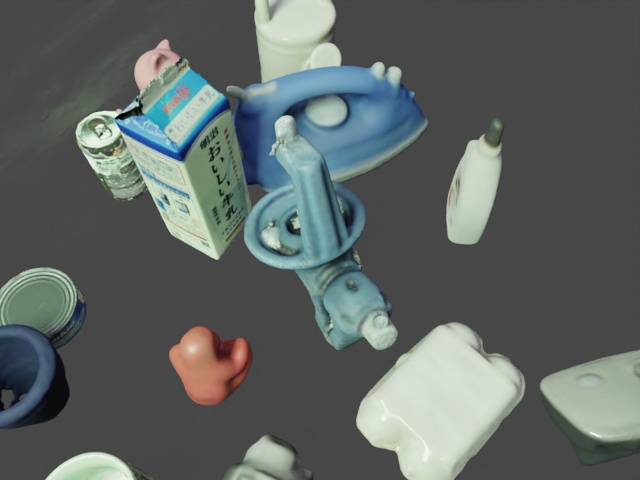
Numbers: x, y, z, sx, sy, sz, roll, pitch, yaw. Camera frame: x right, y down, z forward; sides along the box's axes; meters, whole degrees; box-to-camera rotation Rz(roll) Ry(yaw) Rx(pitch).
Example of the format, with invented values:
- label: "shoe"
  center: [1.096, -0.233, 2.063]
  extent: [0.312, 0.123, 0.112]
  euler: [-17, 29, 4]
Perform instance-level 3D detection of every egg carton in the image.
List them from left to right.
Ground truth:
- label: "egg carton"
  center: [0.112, 0.150, 0.535]
  extent: [0.107, 0.069, 0.150]
  euler: [40, 68, 21]

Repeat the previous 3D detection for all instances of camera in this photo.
- label: "camera"
  center: [-0.025, 0.249, 0.461]
  extent: [0.136, 0.101, 0.143]
  euler: [23, 63, 13]

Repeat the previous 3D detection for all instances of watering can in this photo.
- label: "watering can"
  center: [-0.024, -0.259, 0.696]
  extent: [0.172, 0.194, 0.101]
  euler: [40, 68, 20]

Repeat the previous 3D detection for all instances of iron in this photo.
- label: "iron"
  center: [0.014, -0.151, 0.665]
  extent: [0.258, 0.141, 0.118]
  euler: [-16, 61, -8]

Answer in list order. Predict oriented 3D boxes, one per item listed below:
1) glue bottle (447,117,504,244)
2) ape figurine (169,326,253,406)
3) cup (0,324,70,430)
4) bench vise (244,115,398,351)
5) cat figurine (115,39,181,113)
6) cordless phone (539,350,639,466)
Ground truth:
- label: "glue bottle"
  center: [0.165, -0.067, 0.598]
  extent: [0.037, 0.173, 0.078]
  euler: [2, 60, 2]
- label: "ape figurine"
  center: [-0.108, 0.112, 0.544]
  extent: [0.077, 0.092, 0.076]
  euler: [13, 61, 8]
- label: "cup"
  center: [-0.286, 0.131, 0.532]
  extent: [0.117, 0.095, 0.092]
  euler: [24, 63, 13]
- label: "bench vise"
  center: [0.013, -0.006, 0.537]
  extent: [0.207, 0.220, 0.122]
  euler: [36, 67, 19]
- label: "cat figurine"
  center: [-0.202, -0.176, 0.693]
  extent: [0.067, 0.118, 0.128]
  euler: [27, 64, 15]
- label: "cordless phone"
  center: [0.285, 0.121, 0.484]
  extent: [0.147, 0.185, 0.094]
  euler: [-15, 61, -8]
